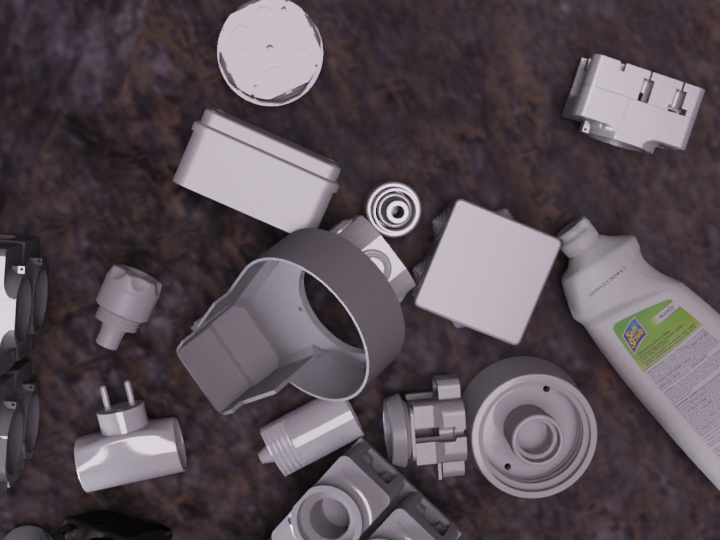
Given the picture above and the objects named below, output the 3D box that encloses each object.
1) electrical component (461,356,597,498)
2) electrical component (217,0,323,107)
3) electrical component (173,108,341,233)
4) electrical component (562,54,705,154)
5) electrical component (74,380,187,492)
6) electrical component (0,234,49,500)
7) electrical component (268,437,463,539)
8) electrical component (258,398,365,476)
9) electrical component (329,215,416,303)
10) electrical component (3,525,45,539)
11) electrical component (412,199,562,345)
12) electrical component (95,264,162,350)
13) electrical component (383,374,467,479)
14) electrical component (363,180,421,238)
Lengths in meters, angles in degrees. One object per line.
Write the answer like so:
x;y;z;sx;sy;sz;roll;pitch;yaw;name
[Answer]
0.133;0.126;0.845;0.108;0.060;0.108;0;96;-4;electrical component
-0.067;-0.163;0.803;0.080;0.051;0.080;0;97;-4;electrical component
-0.074;-0.073;0.799;0.113;0.078;0.057;24;97;-6;electrical component
0.208;-0.124;0.827;0.089;0.050;0.055;17;95;-6;electrical component
-0.181;0.125;0.831;0.077;0.044;0.079;-12;97;-3;electrical component
-0.274;0.070;0.788;0.060;0.105;0.186;5;96;-5;electrical component
-0.027;0.235;0.815;0.105;0.060;0.186;42;104;9;electrical component
-0.042;0.128;0.842;0.081;0.043;0.043;-28;98;0;electrical component
0.000;0.000;0.813;0.051;0.080;0.080;-38;98;-5;electrical component
-0.254;0.227;0.825;0.040;0.078;0.040;-5;105;-20;electrical component
0.095;-0.001;0.834;0.100;0.048;0.099;22;95;-6;electrical component
-0.181;0.030;0.821;0.043;0.043;0.062;25;95;-6;electrical component
0.050;0.123;0.841;0.057;0.058;0.078;-5;97;-6;electrical component
0.026;-0.046;0.817;0.043;0.062;0.043;0;97;-4;electrical component
